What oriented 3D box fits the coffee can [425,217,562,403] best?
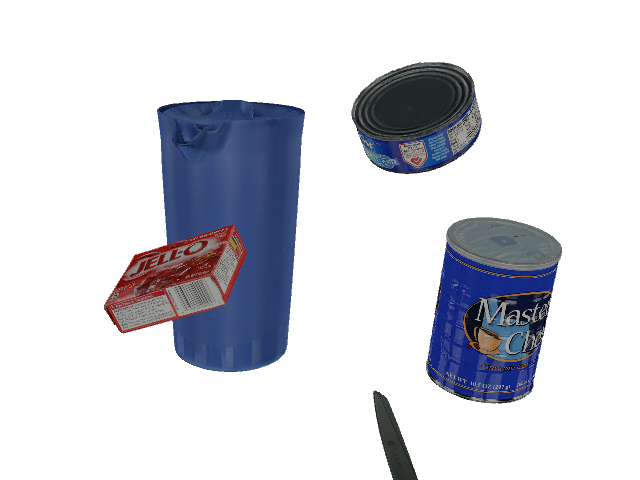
[{"bbox_3d":[0.157,0.062,0.977,0.103,0.140,0.103,5,23,-2],"label":"coffee can"}]

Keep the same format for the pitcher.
[{"bbox_3d":[-0.078,-0.010,1.000,0.149,0.243,0.145,-4,16,-20],"label":"pitcher"}]

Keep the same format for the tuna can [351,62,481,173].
[{"bbox_3d":[0.067,-0.085,0.736,0.086,0.033,0.086,-13,40,11],"label":"tuna can"}]

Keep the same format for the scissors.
[{"bbox_3d":[0.071,0.154,0.596,0.096,0.016,0.201,7,31,3],"label":"scissors"}]

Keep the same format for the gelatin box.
[{"bbox_3d":[-0.104,0.027,0.775,0.089,0.030,0.073,-16,25,19],"label":"gelatin box"}]
